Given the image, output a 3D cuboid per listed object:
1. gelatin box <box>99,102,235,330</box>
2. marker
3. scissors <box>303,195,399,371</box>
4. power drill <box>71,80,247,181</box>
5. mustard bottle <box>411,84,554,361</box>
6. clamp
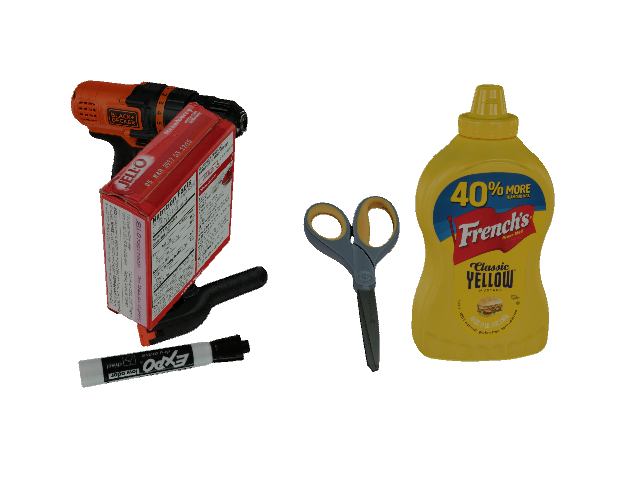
[{"bbox_3d":[-0.073,-0.011,0.516,0.030,0.089,0.073,26,51,15],"label":"gelatin box"},{"bbox_3d":[-0.110,0.085,0.759,0.121,0.020,0.020,-8,2,-14],"label":"marker"},{"bbox_3d":[0.020,0.028,0.923,0.096,0.016,0.201,11,44,7],"label":"scissors"},{"bbox_3d":[-0.155,-0.067,1.072,0.185,0.188,0.057,11,30,20],"label":"power drill"},{"bbox_3d":[0.115,-0.013,0.749,0.096,0.192,0.058,-1,16,-4],"label":"mustard bottle"},{"bbox_3d":[-0.141,0.067,1.224,0.120,0.039,0.171,-1,30,27],"label":"clamp"}]
